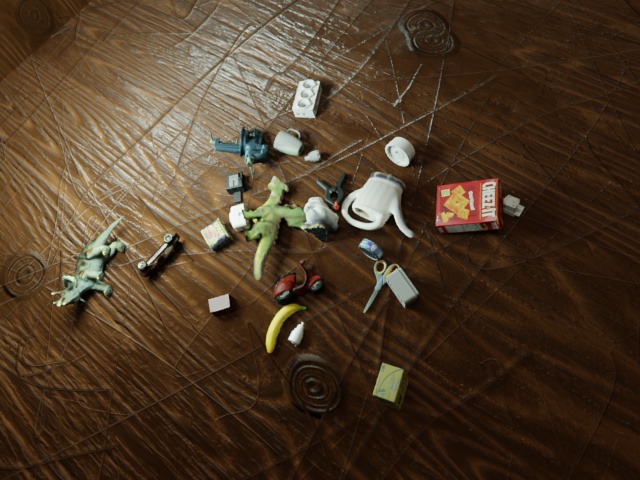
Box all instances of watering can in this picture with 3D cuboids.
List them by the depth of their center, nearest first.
[{"bbox_3d":[0.230,-0.124,1.814,0.350,0.102,0.227,19,71,42],"label":"watering can"}]

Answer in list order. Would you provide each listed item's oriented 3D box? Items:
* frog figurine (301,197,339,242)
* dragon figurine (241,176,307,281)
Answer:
[{"bbox_3d":[0.006,-0.094,1.869,0.137,0.120,0.163,20,56,-13],"label":"frog figurine"},{"bbox_3d":[-0.155,-0.055,1.897,0.243,0.120,0.418,-13,62,-2],"label":"dragon figurine"}]
